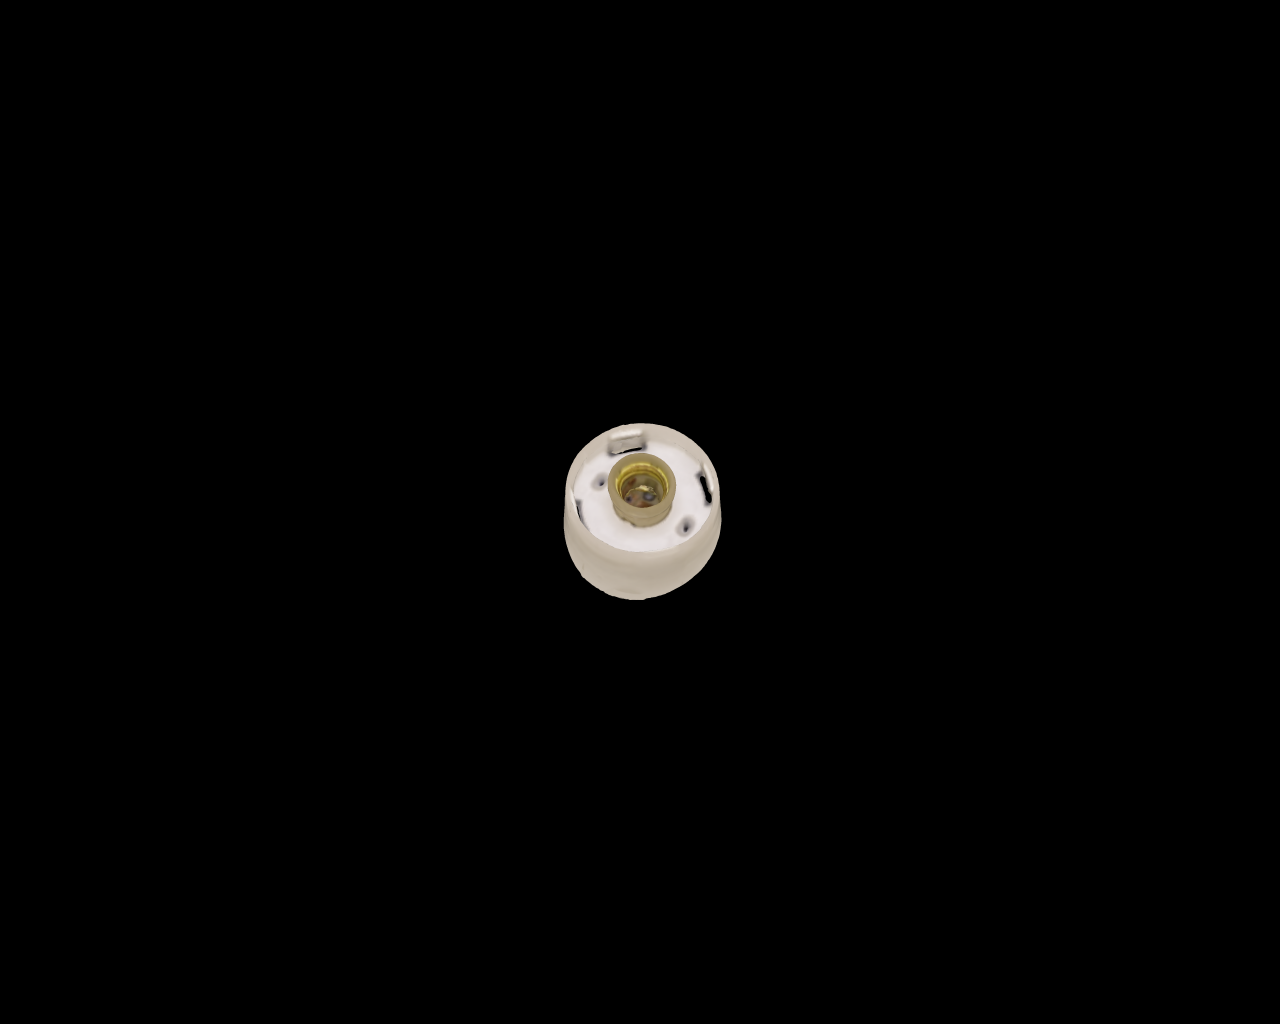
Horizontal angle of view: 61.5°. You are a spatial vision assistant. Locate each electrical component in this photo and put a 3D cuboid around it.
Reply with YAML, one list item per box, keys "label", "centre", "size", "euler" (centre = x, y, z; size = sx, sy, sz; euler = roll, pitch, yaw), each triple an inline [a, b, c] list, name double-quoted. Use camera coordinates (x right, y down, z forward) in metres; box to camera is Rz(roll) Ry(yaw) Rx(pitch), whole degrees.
- label: "electrical component"
  centre: [0.001, -0.003, 0.650]
  size: [0.099, 0.099, 0.064]
  euler: [0, -28, 0]
